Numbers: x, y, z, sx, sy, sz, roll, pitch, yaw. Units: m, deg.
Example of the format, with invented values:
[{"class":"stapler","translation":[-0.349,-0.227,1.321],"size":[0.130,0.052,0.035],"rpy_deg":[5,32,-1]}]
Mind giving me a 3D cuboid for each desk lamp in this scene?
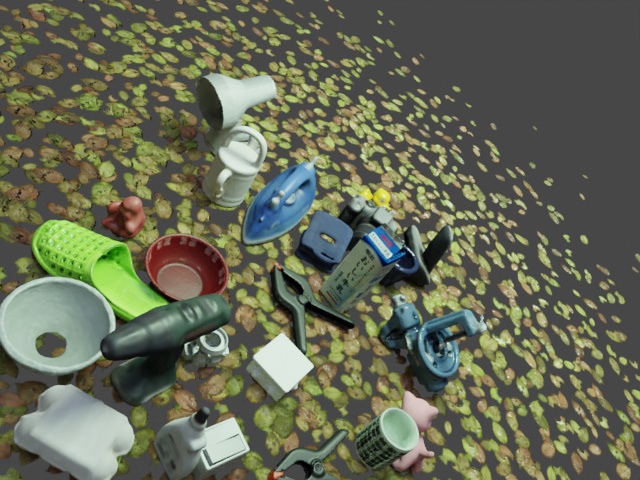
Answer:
[{"class":"desk lamp","translation":[-0.202,-0.296,1.344],"size":[0.204,0.213,0.117],"rpy_deg":[-18,64,-44]}]

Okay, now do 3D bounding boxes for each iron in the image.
[{"class":"iron","translation":[-0.082,-0.095,1.296],"size":[0.118,0.141,0.259],"rpy_deg":[37,40,0]}]

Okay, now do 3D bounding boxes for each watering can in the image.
[{"class":"watering can","translation":[-0.180,-0.176,1.261],"size":[0.101,0.194,0.173],"rpy_deg":[19,43,-20]}]

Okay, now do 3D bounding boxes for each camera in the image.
[{"class":"camera","translation":[0.112,-0.033,1.408],"size":[0.143,0.100,0.137],"rpy_deg":[38,40,2]}]

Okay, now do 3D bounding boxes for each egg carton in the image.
[{"class":"egg carton","translation":[-0.345,0.276,0.812],"size":[0.150,0.069,0.107],"rpy_deg":[32,40,-6]}]

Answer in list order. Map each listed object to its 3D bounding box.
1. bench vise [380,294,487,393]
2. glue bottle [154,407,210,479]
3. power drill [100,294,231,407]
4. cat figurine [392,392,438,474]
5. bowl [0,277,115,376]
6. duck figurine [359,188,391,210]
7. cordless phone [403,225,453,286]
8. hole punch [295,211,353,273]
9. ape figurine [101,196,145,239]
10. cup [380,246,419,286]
[{"class":"bench vise","translation":[0.228,0.192,1.186],"size":[0.207,0.219,0.122],"rpy_deg":[41,40,5]},{"class":"glue bottle","translation":[-0.193,0.286,0.832],"size":[0.037,0.173,0.078],"rpy_deg":[-11,59,-41]},{"class":"power drill","translation":[-0.248,0.167,0.877],"size":[0.075,0.208,0.230],"rpy_deg":[49,42,14]},{"class":"cat figurine","translation":[0.180,0.356,1.075],"size":[0.067,0.117,0.127],"rpy_deg":[11,46,-27]},{"class":"bowl","translation":[-0.410,0.144,0.887],"size":[0.168,0.074,0.167],"rpy_deg":[20,43,-19]},{"class":"duck figurine","translation":[0.148,-0.101,1.509],"size":[0.078,0.086,0.104],"rpy_deg":[-6,56,-39]},{"class":"cordless phone","translation":[0.267,0.009,1.414],"size":[0.094,0.185,0.147],"rpy_deg":[15,45,-24]},{"class":"hole punch","translation":[0.012,0.005,1.308],"size":[0.109,0.091,0.101],"rpy_deg":[29,41,-9]},{"class":"ape figurine","translation":[-0.365,-0.049,1.088],"size":[0.076,0.092,0.077],"rpy_deg":[0,53,-36]},{"class":"cup","translation":[0.162,0.061,1.359],"size":[0.118,0.095,0.092],"rpy_deg":[28,41,-10]}]
